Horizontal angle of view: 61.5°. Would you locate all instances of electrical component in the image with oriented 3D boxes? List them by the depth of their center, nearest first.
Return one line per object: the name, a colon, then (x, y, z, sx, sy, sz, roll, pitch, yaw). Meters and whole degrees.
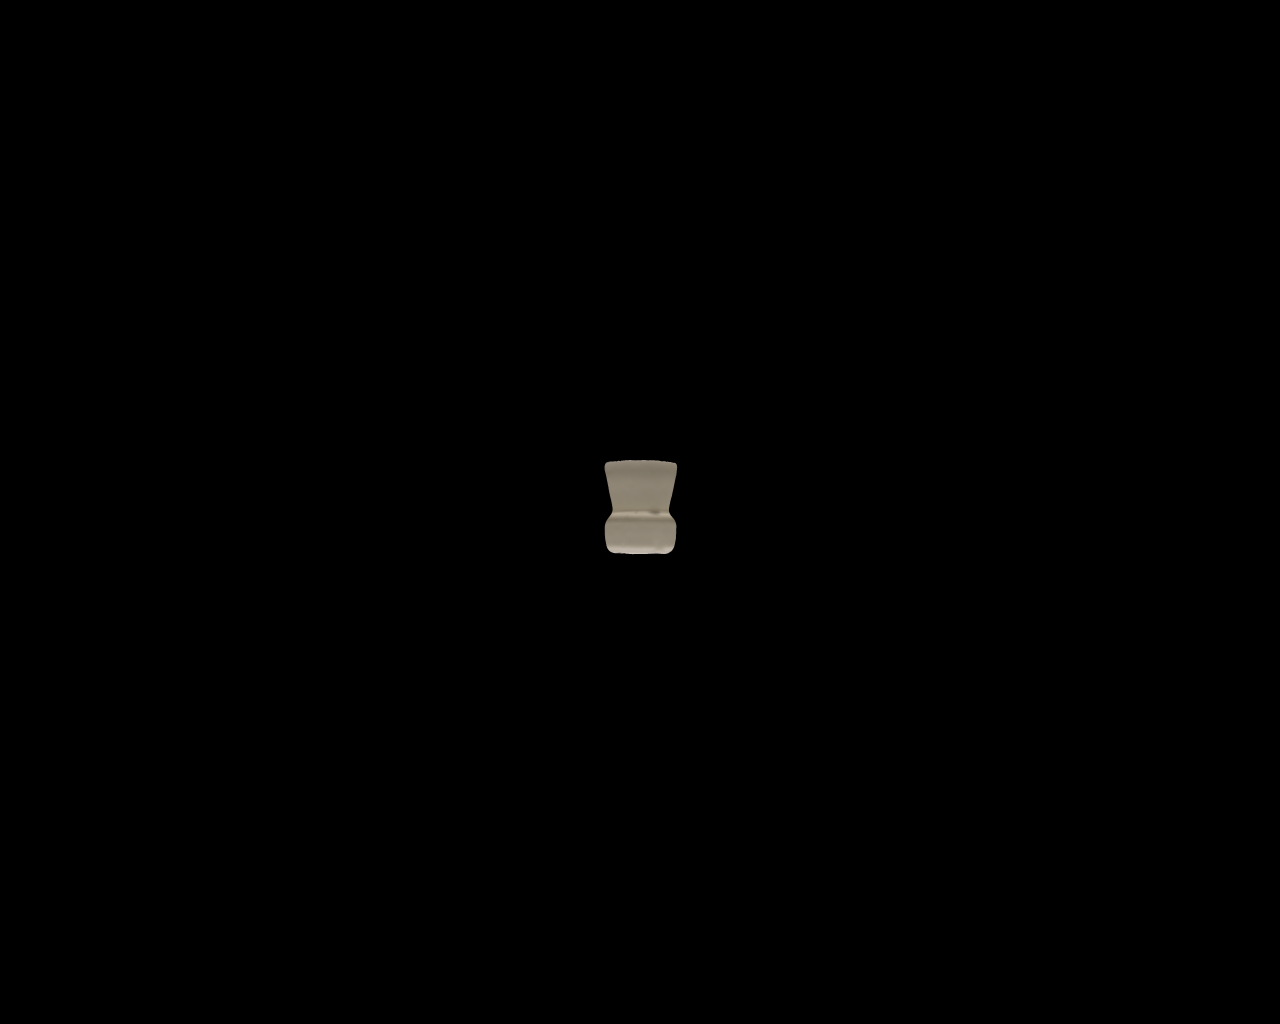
electrical component: (0.001, -0.003, 0.650, 0.045, 0.055, 0.045, 0, -2, 0)
